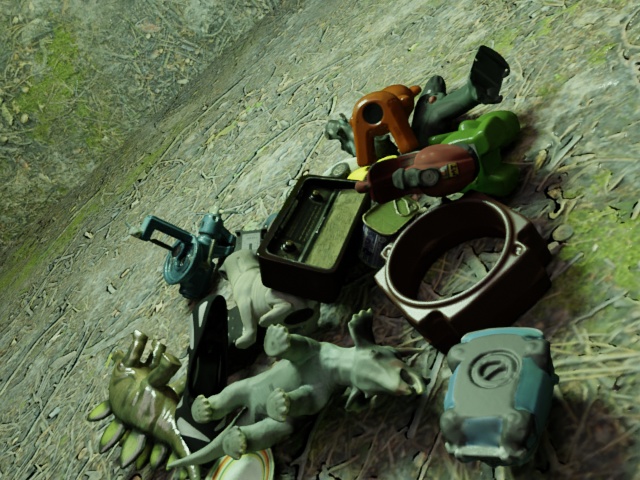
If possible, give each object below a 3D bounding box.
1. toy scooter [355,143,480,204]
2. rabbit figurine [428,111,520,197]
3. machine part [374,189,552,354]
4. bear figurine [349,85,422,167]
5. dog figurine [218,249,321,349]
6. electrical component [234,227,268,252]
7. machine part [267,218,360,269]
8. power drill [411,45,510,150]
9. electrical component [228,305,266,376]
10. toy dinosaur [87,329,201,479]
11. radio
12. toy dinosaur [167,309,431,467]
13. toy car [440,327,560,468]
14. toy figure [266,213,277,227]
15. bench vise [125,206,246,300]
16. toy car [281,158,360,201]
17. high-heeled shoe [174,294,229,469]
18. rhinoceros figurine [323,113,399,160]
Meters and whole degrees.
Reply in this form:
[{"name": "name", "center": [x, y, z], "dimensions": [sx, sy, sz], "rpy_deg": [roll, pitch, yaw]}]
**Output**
[{"name": "toy scooter", "center": [0.132, -0.093, 0.789], "dimensions": [0.135, 0.075, 0.184], "rpy_deg": [-18, 10, -31]}, {"name": "rabbit figurine", "center": [0.261, -0.145, 0.874], "dimensions": [0.159, 0.121, 0.170], "rpy_deg": [-13, 24, 49]}, {"name": "machine part", "center": [0.188, 0.036, 0.735], "dimensions": [0.201, 0.087, 0.201], "rpy_deg": [-41, 32, 0]}, {"name": "bear figurine", "center": [0.130, -0.219, 0.992], "dimensions": [0.120, 0.131, 0.196], "rpy_deg": [-14, 8, 25]}, {"name": "dog figurine", "center": [-0.084, 0.069, 0.899], "dimensions": [0.172, 0.121, 0.191], "rpy_deg": [-31, 56, 16]}, {"name": "electrical component", "center": [-0.136, 0.036, 1.087], "dimensions": [0.075, 0.047, 0.119], "rpy_deg": [-3, 57, 9]}, {"name": "machine part", "center": [-0.002, -0.003, 0.954], "dimensions": [0.179, 0.055, 0.179], "rpy_deg": [-6, 42, 6]}, {"name": "power drill", "center": [0.245, -0.266, 0.992], "dimensions": [0.207, 0.086, 0.232], "rpy_deg": [-23, 39, 54]}, {"name": "electrical component", "center": [-0.162, 0.180, 0.972], "dimensions": [0.134, 0.058, 0.115], "rpy_deg": [-34, 31, 13]}, {"name": "toy dinosaur", "center": [-0.297, 0.296, 0.948], "dimensions": [0.472, 0.105, 0.198], "rpy_deg": [16, 71, 51]}, {"name": "radio", "center": [-0.004, -0.012, 0.859], "dimensions": [0.131, 0.073, 0.230], "rpy_deg": [11, 42, 14]}, {"name": "toy dinosaur", "center": [-0.038, 0.212, 0.732], "dimensions": [0.405, 0.192, 0.131], "rpy_deg": [-38, 57, 35]}, {"name": "toy car", "center": [0.191, 0.172, 0.553], "dimensions": [0.109, 0.102, 0.162], "rpy_deg": [-14, 31, 33]}, {"name": "toy figure", "center": [-0.047, -0.026, 1.090], "dimensions": [0.155, 0.057, 0.064], "rpy_deg": [14, 68, 47]}, {"name": "bench vise", "center": [-0.296, 0.004, 1.171], "dimensions": [0.129, 0.240, 0.223], "rpy_deg": [14, 78, 49]}, {"name": "toy car", "center": [0.012, -0.103, 1.098], "dimensions": [0.202, 0.073, 0.056], "rpy_deg": [-22, 41, 29]}, {"name": "high-heeled shoe", "center": [-0.167, 0.210, 0.843], "dimensions": [0.145, 0.086, 0.249], "rpy_deg": [-52, 43, 32]}, {"name": "rhinoceros figurine", "center": [0.077, -0.203, 1.112], "dimensions": [0.073, 0.112, 0.191], "rpy_deg": [-48, 40, -4]}]
